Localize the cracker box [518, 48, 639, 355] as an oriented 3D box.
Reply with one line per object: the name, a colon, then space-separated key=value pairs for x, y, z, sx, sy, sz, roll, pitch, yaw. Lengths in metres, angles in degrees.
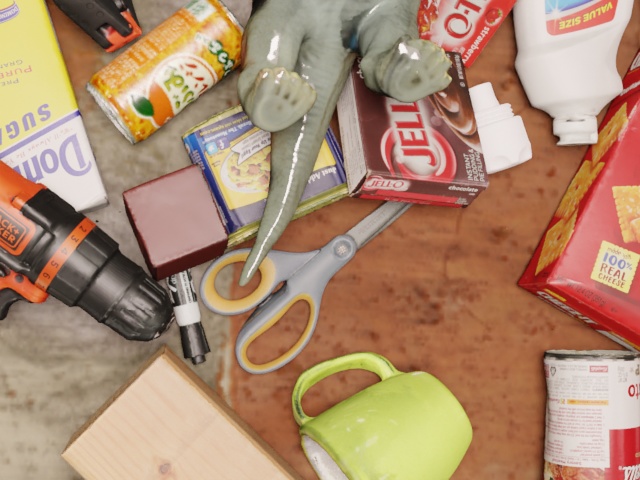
cracker box: x=0.266 y=-0.021 z=0.763 sx=0.164 sy=0.072 sz=0.213 roll=30 pitch=83 yaw=-6

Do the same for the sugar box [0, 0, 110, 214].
sugar box: x=-0.211 y=-0.094 z=0.713 sx=0.093 sy=0.048 sz=0.176 roll=-19 pitch=89 yaw=-8

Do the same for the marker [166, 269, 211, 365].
marker: x=-0.097 y=0.026 z=0.737 sx=0.020 sy=0.020 sz=0.121 roll=-14 pitch=90 yaw=-8

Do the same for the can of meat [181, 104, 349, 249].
can of meat: x=-0.035 y=-0.052 z=0.730 sx=0.102 sy=0.057 sz=0.084 roll=-24 pitch=89 yaw=-8

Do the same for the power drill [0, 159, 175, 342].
power drill: x=-0.209 y=0.051 z=0.675 sx=0.184 sy=0.057 sz=0.188 roll=38 pitch=101 yaw=-4

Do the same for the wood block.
wood block: x=-0.060 y=0.174 z=0.701 sx=0.206 sy=0.090 sz=0.091 roll=45 pitch=83 yaw=-4

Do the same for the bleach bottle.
bleach bottle: x=0.188 y=-0.194 z=0.765 sx=0.102 sy=0.068 sz=0.251 roll=-2 pitch=90 yaw=-8

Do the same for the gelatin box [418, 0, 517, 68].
gelatin box: x=0.098 y=-0.175 z=0.741 sx=0.073 sy=0.089 sz=0.030 roll=30 pitch=40 yaw=-6

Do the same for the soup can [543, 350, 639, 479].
soup can: x=0.190 y=0.129 z=0.748 sx=0.068 sy=0.068 sz=0.102 roll=1 pitch=87 yaw=-8

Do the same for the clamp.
clamp: x=-0.178 y=-0.202 z=0.693 sx=0.039 sy=0.120 sz=0.171 roll=-29 pitch=94 yaw=29

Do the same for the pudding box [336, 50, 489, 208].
pudding box: x=0.059 y=-0.080 z=0.724 sx=0.089 sy=0.039 sz=0.113 roll=5 pitch=59 yaw=-23

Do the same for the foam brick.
foam brick: x=-0.093 y=-0.009 z=0.686 sx=0.051 sy=0.078 sz=0.053 roll=-21 pitch=84 yaw=-11

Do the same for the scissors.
scissors: x=-0.005 y=0.001 z=0.752 sx=0.096 sy=0.016 sz=0.201 roll=37 pitch=83 yaw=-5
